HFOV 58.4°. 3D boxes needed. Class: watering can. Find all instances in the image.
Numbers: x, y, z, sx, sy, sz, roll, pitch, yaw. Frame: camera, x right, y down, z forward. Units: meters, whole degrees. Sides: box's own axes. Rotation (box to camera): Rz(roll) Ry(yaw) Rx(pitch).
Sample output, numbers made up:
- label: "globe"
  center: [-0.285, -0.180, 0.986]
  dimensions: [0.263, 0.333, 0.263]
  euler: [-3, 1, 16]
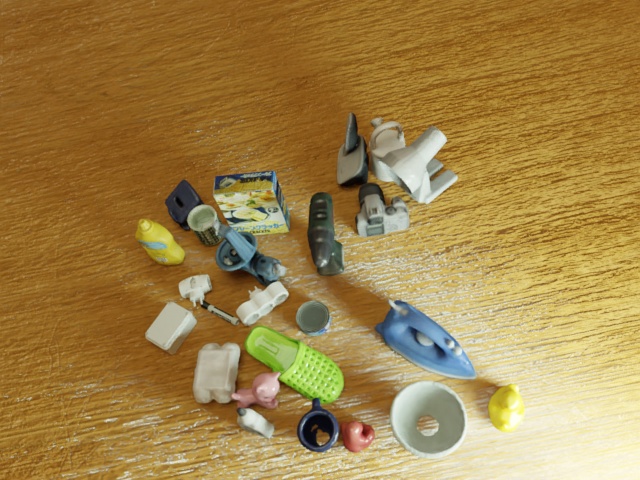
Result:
- label: "watering can"
  center: [0.181, -0.262, 1.583]
  dimensions: [0.101, 0.194, 0.172]
  euler: [-37, 61, -12]

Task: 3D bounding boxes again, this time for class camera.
- label: "camera"
  center: [0.160, -0.093, 1.544]
  dimensions: [0.143, 0.101, 0.136]
  euler: [-10, 60, 3]

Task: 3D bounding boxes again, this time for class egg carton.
- label: "egg carton"
  center: [-0.250, 0.323, 1.392]
  dimensions: [0.107, 0.069, 0.150]
  euler: [-2, 60, 8]

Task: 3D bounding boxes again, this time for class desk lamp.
- label: "desk lamp"
  center: [0.263, -0.193, 1.519]
  dimensions: [0.203, 0.214, 0.117]
  euler: [-39, 62, -13]

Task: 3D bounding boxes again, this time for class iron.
- label: "iron"
  center: [0.254, 0.225, 1.324]
  dimensions: [0.257, 0.142, 0.119]
  euler: [31, 70, 23]

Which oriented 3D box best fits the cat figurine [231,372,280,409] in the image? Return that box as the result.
- label: "cat figurine"
  center: [-0.145, 0.352, 1.330]
  dimensions: [0.128, 0.118, 0.067]
  euler: [-15, 59, 1]

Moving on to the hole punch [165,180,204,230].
- label: "hole punch"
  center: [-0.388, -0.101, 1.642]
  dimensions: [0.101, 0.091, 0.108]
  euler: [-36, 61, -11]

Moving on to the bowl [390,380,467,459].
- label: "bowl"
  center: [0.238, 0.401, 1.266]
  dimensions: [0.167, 0.075, 0.167]
  euler: [-4, 60, 7]

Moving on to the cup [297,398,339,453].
- label: "cup"
  center: [0.000, 0.420, 1.281]
  dimensions: [0.091, 0.095, 0.117]
  euler: [-9, 60, 4]

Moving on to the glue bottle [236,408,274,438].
- label: "glue bottle"
  center: [-0.155, 0.399, 1.273]
  dimensions: [0.078, 0.173, 0.037]
  euler: [16, 64, 17]

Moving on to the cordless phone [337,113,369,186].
- label: "cordless phone"
  center: [0.085, -0.251, 1.597]
  dimensions: [0.094, 0.185, 0.147]
  euler: [-4, 60, 7]

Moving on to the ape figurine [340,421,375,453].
- label: "ape figurine"
  center: [0.078, 0.427, 1.267]
  dimensions: [0.077, 0.092, 0.076]
  euler: [30, 69, 23]

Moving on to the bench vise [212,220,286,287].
- label: "bench vise"
  center: [-0.184, 0.022, 1.465]
  dimensions: [0.207, 0.220, 0.121]
  euler: [5, 61, 12]

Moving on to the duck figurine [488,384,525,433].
- label: "duck figurine"
  center: [0.411, 0.364, 1.253]
  dimensions: [0.077, 0.086, 0.105]
  euler: [15, 64, 17]

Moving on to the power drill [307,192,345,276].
- label: "power drill"
  center: [0.013, 0.005, 1.449]
  dimensions: [0.075, 0.209, 0.229]
  euler: [-7, 60, 6]
